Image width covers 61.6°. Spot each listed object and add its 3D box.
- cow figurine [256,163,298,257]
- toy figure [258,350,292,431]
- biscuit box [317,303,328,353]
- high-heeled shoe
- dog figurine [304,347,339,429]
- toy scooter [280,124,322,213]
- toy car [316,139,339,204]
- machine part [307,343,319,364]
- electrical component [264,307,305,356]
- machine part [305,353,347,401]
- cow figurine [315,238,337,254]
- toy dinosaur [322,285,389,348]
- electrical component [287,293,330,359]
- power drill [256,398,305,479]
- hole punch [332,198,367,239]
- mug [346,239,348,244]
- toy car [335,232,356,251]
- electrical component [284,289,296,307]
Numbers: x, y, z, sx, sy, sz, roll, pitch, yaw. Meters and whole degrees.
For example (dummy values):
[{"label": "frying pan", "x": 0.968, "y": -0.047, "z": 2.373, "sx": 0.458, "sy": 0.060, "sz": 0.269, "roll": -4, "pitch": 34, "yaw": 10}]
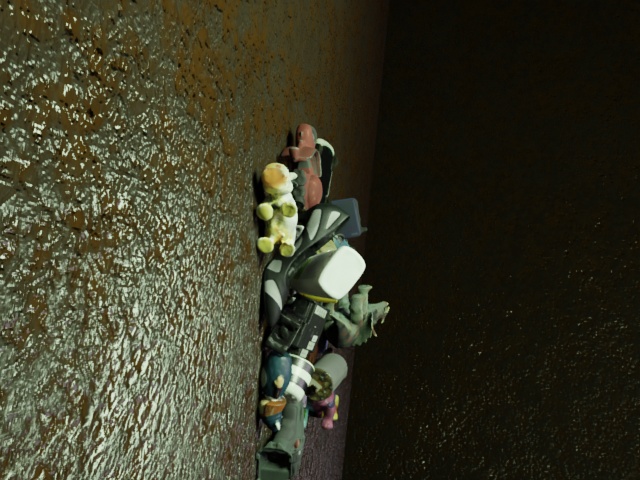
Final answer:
[{"label": "cow figurine", "x": -0.068, "y": -0.063, "z": 0.924, "sx": 0.098, "sy": 0.068, "sz": 0.167, "roll": -80, "pitch": 174, "yaw": -59}, {"label": "toy figure", "x": -0.089, "y": 0.293, "z": 1.038, "sx": 0.064, "sy": 0.058, "sz": 0.154, "roll": 0, "pitch": 100, "yaw": -75}, {"label": "biscuit box", "x": 0.001, "y": 0.214, "z": 1.516, "sx": 0.059, "sy": 0.063, "sz": 0.202, "roll": 75, "pitch": 23, "yaw": -66}, {"label": "high-heeled shoe", "x": -0.024, "y": 0.046, "z": 1.016, "sx": 0.086, "sy": 0.145, "sz": 0.248, "roll": 64, "pitch": 31, "yaw": -71}, {"label": "dog figurine", "x": -0.005, "y": 0.390, "z": 1.457, "sx": 0.191, "sy": 0.109, "sz": 0.219, "roll": -22, "pitch": 114, "yaw": -79}, {"label": "toy scooter", "x": -0.037, "y": -0.135, "z": 1.057, "sx": 0.135, "sy": 0.075, "sz": 0.183, "roll": -51, "pitch": 142, "yaw": -74}, {"label": "toy car", "x": -0.006, "y": -0.142, "z": 1.251, "sx": 0.073, "sy": 0.056, "sz": 0.202, "roll": 30, "pitch": 60, "yaw": -40}, {"label": "machine part", "x": -0.033, "y": 0.230, "z": 1.345, "sx": 0.179, "sy": 0.056, "sz": 0.179, "roll": 4, "pitch": 91, "yaw": -82}, {"label": "electrical component", "x": -0.067, "y": 0.175, "z": 1.062, "sx": 0.074, "sy": 0.048, "sz": 0.119, "roll": -61, "pitch": 176, "yaw": 2}, {"label": "machine part", "x": 0.014, "y": 0.322, "z": 1.276, "sx": 0.243, "sy": 0.079, "sz": 0.079, "roll": 4, "pitch": 91, "yaw": -76}, {"label": "cow figurine", "x": -0.003, "y": -0.004, "z": 1.272, "sx": 0.195, "sy": 0.085, "sz": 0.127, "roll": -101, "pitch": -160, "yaw": -55}, {"label": "toy dinosaur", "x": 0.072, "y": 0.224, "z": 1.446, "sx": 0.405, "sy": 0.131, "sz": 0.192, "roll": -22, "pitch": 113, "yaw": -66}, {"label": "electrical component", "x": -0.040, "y": 0.193, "z": 1.167, "sx": 0.134, "sy": 0.058, "sz": 0.114, "roll": -66, "pitch": 154, "yaw": -12}, {"label": "power drill", "x": -0.074, "y": 0.451, "z": 1.147, "sx": 0.207, "sy": 0.086, "sz": 0.231, "roll": -35, "pitch": 128, "yaw": -73}, {"label": "hole punch", "x": 0.055, "y": -0.058, "z": 1.509, "sx": 0.092, "sy": 0.142, "sz": 0.115, "roll": -8, "pitch": 89, "yaw": -82}, {"label": "mug", "x": 0.036, "y": 0.047, "z": 1.587, "sx": 0.107, "sy": 0.081, "sz": 0.109, "roll": 97, "pitch": 0, "yaw": -51}, {"label": "toy car", "x": 0.023, "y": 0.033, "z": 1.442, "sx": 0.103, "sy": 0.109, "sz": 0.161, "roll": -64, "pitch": 157, "yaw": -14}, {"label": "electrical component", "x": -0.066, "y": 0.158, "z": 1.205, "sx": 0.063, "sy": 0.021, "sz": 0.093, "roll": -59, "pitch": 153, "yaw": -68}]
